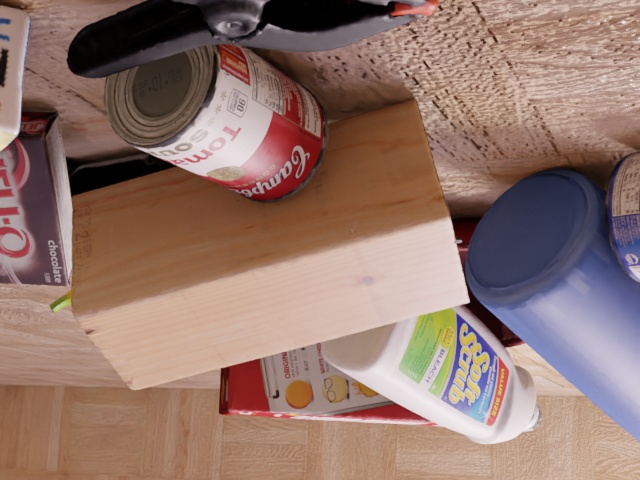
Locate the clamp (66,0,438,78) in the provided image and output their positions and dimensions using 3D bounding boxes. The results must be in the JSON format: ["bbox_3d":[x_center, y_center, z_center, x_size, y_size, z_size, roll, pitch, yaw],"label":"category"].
[{"bbox_3d":[-0.041,-0.098,0.439,0.171,0.039,0.120,4,168,-4],"label":"clamp"}]

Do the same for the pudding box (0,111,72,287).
[{"bbox_3d":[-0.204,-0.026,0.670,0.090,0.039,0.113,2,126,5],"label":"pudding box"}]

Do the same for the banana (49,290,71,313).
[{"bbox_3d":[-0.205,0.065,1.160,0.198,0.069,0.037,3,142,36],"label":"banana"}]

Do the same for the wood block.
[{"bbox_3d":[-0.029,0.006,0.614,0.206,0.090,0.091,-15,141,6],"label":"wood block"}]

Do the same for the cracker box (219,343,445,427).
[{"bbox_3d":[0.021,0.081,0.958,0.213,0.164,0.072,5,166,-12],"label":"cracker box"}]

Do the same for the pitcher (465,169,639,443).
[{"bbox_3d":[0.210,0.056,0.764,0.149,0.145,0.242,-39,122,25],"label":"pitcher"}]

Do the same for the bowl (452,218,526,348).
[{"bbox_3d":[0.127,0.029,0.884,0.162,0.055,0.162,5,146,3],"label":"bowl"}]

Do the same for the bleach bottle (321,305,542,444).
[{"bbox_3d":[0.110,0.100,0.870,0.068,0.102,0.250,12,165,46],"label":"bleach bottle"}]

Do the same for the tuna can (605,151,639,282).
[{"bbox_3d":[0.212,-0.015,0.656,0.085,0.086,0.034,13,166,-40],"label":"tuna can"}]

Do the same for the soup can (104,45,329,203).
[{"bbox_3d":[-0.050,-0.064,0.535,0.069,0.068,0.102,-4,165,30],"label":"soup can"}]

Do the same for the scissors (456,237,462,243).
[{"bbox_3d":[-0.005,0.001,0.794,0.201,0.016,0.096,17,135,-6],"label":"scissors"}]
